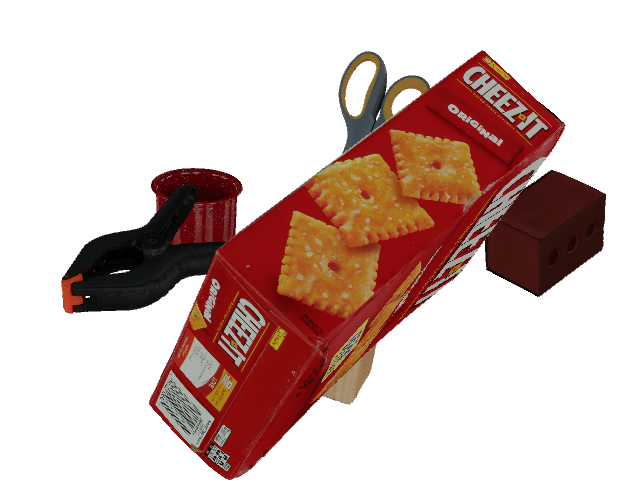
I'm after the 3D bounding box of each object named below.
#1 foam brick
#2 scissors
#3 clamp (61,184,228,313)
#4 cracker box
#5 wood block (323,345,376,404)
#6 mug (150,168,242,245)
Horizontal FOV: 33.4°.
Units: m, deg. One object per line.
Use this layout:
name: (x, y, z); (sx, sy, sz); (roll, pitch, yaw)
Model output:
foam brick: (0.163, -0.006, 0.775); (0.078, 0.053, 0.051); (-32, 41, -30)
scissors: (0.048, -0.077, 0.986); (0.096, 0.202, 0.016); (6, -11, 9)
clamp: (-0.134, 0.006, 0.852); (0.171, 0.039, 0.120); (-17, 36, -30)
cracker box: (0.020, 0.015, 0.569); (0.213, 0.072, 0.164); (-38, -14, -36)
wood block: (0.024, 0.065, 1.198); (0.090, 0.206, 0.090); (16, 23, 12)
mug: (-0.127, -0.025, 1.113); (0.093, 0.081, 0.117); (7, 26, 5)
